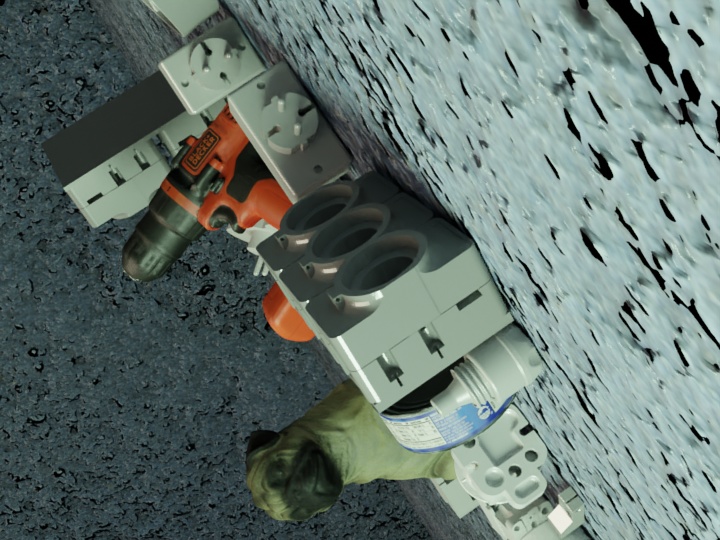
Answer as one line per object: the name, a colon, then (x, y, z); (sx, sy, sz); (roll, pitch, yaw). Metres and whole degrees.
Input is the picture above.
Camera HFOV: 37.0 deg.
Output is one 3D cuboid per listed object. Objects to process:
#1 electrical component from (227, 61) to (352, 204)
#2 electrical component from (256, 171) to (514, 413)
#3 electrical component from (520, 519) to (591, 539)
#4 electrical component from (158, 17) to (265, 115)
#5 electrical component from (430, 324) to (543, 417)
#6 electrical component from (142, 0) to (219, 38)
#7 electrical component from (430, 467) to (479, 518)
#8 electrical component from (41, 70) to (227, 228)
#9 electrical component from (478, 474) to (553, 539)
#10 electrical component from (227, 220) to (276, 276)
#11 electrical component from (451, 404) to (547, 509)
electrical component: (-0.047, -0.095, 0.716); (0.083, 0.047, 0.075); (56, 173, 3)
electrical component: (0.006, 0.003, 0.618); (0.061, 0.089, 0.150); (60, 172, -28)
electrical component: (0.145, 0.209, 0.778); (0.047, 0.055, 0.055); (56, 174, 31)
electrical component: (-0.109, -0.153, 0.803); (0.047, 0.066, 0.077); (58, 173, -13)
electrical component: (0.066, 0.058, 0.580); (0.035, 0.061, 0.035); (55, 173, 10)
electrical component: (-0.151, -0.218, 0.792); (0.099, 0.064, 0.099); (55, 173, 10)
electrical component: (0.088, 0.174, 1.001); (0.089, 0.056, 0.050); (59, 173, -21)
electrical component: (-0.196, -0.127, 1.017); (0.105, 0.186, 0.060); (48, 169, 51)
electrical component: (0.130, 0.198, 0.875); (0.081, 0.042, 0.064); (59, 171, -28)
electrical component: (-0.076, -0.030, 0.944); (0.052, 0.073, 0.138); (24, 169, -27)
electrical component: (0.094, 0.129, 0.743); (0.078, 0.058, 0.057); (54, 170, 20)
